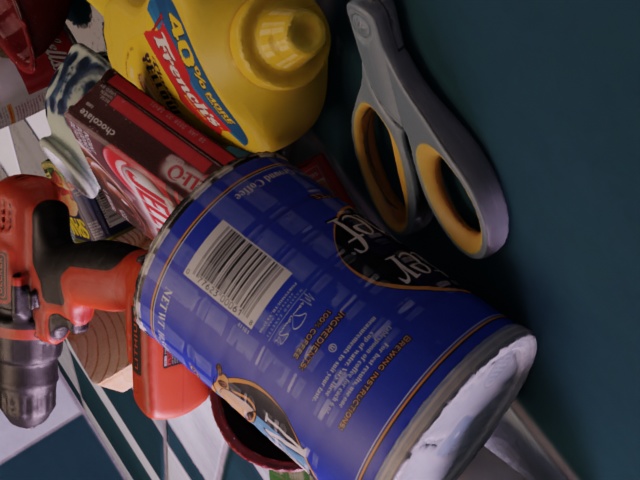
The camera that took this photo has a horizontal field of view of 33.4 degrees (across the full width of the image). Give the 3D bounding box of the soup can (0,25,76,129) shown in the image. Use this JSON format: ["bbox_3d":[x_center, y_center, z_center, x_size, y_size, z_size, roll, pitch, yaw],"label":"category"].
[{"bbox_3d":[-0.246,-0.132,0.857,0.069,0.102,0.068,49,157,29],"label":"soup can"}]

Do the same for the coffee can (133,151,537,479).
[{"bbox_3d":[0.005,0.041,0.455,0.140,0.102,0.103,37,153,24],"label":"coffee can"}]

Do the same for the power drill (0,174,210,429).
[{"bbox_3d":[-0.155,0.058,0.709,0.188,0.057,0.184,13,108,37],"label":"power drill"}]

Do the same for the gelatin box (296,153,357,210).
[{"bbox_3d":[-0.004,0.001,0.563,0.073,0.030,0.089,60,161,0],"label":"gelatin box"}]

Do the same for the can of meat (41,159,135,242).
[{"bbox_3d":[-0.202,-0.042,0.948,0.102,0.057,0.084,9,124,65],"label":"can of meat"}]

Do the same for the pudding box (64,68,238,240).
[{"bbox_3d":[-0.075,-0.026,0.545,0.090,0.039,0.113,37,165,15],"label":"pudding box"}]

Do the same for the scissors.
[{"bbox_3d":[0.033,-0.069,0.395,0.096,0.016,0.202,41,154,38],"label":"scissors"}]

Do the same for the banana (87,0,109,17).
[{"bbox_3d":[-0.153,-0.157,0.638,0.198,0.037,0.070,20,99,29],"label":"banana"}]

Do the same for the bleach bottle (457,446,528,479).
[{"bbox_3d":[0.026,0.103,0.546,0.251,0.068,0.102,39,155,31],"label":"bleach bottle"}]

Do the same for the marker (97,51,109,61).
[{"bbox_3d":[-0.130,-0.117,0.718,0.121,0.020,0.020,19,136,61],"label":"marker"}]

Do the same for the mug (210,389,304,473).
[{"bbox_3d":[-0.025,0.089,0.677,0.081,0.093,0.117,121,147,-74],"label":"mug"}]

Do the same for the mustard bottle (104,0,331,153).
[{"bbox_3d":[-0.044,-0.086,0.496,0.096,0.058,0.192,63,160,-15],"label":"mustard bottle"}]

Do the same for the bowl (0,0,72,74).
[{"bbox_3d":[-0.223,-0.204,0.766,0.162,0.055,0.162,49,158,27],"label":"bowl"}]

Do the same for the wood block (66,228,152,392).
[{"bbox_3d":[-0.158,0.064,0.885,0.090,0.090,0.206,60,171,6],"label":"wood block"}]
